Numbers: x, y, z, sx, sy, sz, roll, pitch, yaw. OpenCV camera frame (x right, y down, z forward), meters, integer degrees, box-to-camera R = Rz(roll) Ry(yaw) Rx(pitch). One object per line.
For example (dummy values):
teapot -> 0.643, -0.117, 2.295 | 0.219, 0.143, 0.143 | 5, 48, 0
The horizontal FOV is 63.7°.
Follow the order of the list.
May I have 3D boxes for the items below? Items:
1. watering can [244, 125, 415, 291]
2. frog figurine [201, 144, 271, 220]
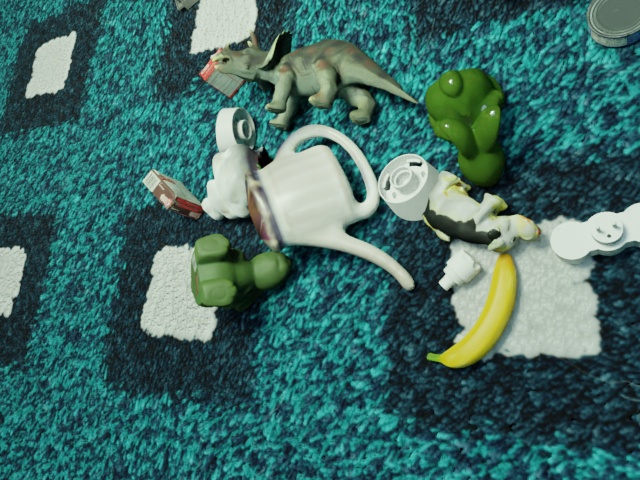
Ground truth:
watering can -> 0.003, -0.043, 0.863 | 0.225, 0.102, 0.353 | -21, 66, -5
frog figurine -> -0.170, -0.104, 0.988 | 0.159, 0.123, 0.137 | -23, 93, 13
